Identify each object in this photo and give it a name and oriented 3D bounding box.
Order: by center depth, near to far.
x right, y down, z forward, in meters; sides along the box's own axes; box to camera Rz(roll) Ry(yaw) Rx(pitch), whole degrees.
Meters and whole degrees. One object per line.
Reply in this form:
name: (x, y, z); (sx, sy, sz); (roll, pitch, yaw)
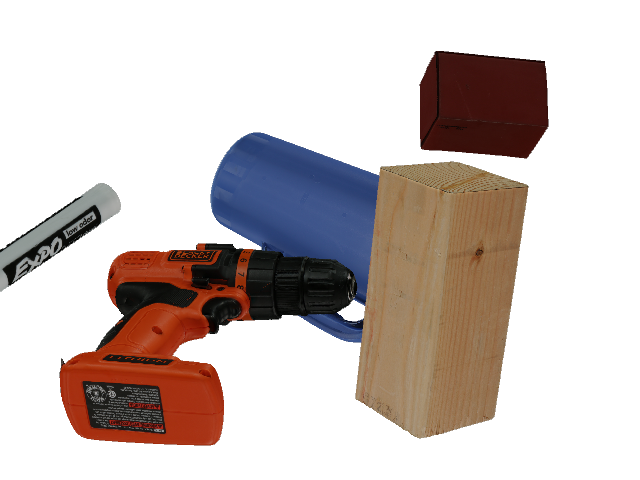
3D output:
marker: (-0.150, 0.007, 0.543); (0.020, 0.020, 0.120); (0, 30, 44)
power drill: (-0.077, 0.062, 0.718); (0.184, 0.057, 0.187); (-1, 24, 13)
foam brick: (0.111, -0.092, 0.729); (0.078, 0.051, 0.053); (5, -21, -7)
wood block: (0.099, 0.046, 0.890); (0.090, 0.206, 0.090); (-7, 20, -36)
pitcher: (0.005, -0.012, 1.084); (0.243, 0.145, 0.149); (25, 27, 24)
